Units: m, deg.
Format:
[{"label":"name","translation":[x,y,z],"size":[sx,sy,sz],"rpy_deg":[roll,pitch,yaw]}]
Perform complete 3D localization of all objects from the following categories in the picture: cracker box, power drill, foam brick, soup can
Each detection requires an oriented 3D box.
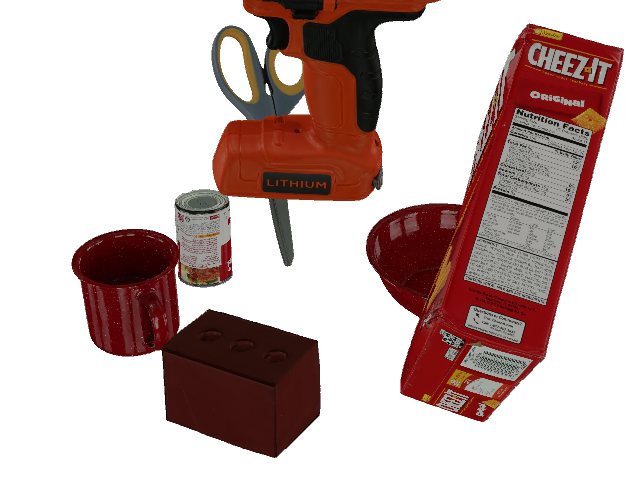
[{"label":"cracker box","translation":[0.120,-0.006,0.697],"size":[0.072,0.213,0.164],"rpy_deg":[18,-22,4]},{"label":"power drill","translation":[-0.024,-0.105,0.608],"size":[0.184,0.057,0.188],"rpy_deg":[3,-41,-3]},{"label":"foam brick","translation":[-0.045,0.082,0.617],"size":[0.078,0.051,0.052],"rpy_deg":[14,28,24]},{"label":"soup can","translation":[-0.143,-0.003,1.304],"size":[0.068,0.102,0.068],"rpy_deg":[0,26,0]}]

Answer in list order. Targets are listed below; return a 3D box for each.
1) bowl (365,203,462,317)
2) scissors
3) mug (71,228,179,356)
[{"label":"bowl","translation":[0.121,0.030,0.992],"size":[0.162,0.055,0.162],"rpy_deg":[2,35,-1]},{"label":"scissors","translation":[-0.028,-0.088,0.886],"size":[0.096,0.202,0.016],"rpy_deg":[-23,-1,-25]},{"label":"mug","translation":[-0.161,0.053,0.935],"size":[0.093,0.081,0.117],"rpy_deg":[-20,37,-27]}]
